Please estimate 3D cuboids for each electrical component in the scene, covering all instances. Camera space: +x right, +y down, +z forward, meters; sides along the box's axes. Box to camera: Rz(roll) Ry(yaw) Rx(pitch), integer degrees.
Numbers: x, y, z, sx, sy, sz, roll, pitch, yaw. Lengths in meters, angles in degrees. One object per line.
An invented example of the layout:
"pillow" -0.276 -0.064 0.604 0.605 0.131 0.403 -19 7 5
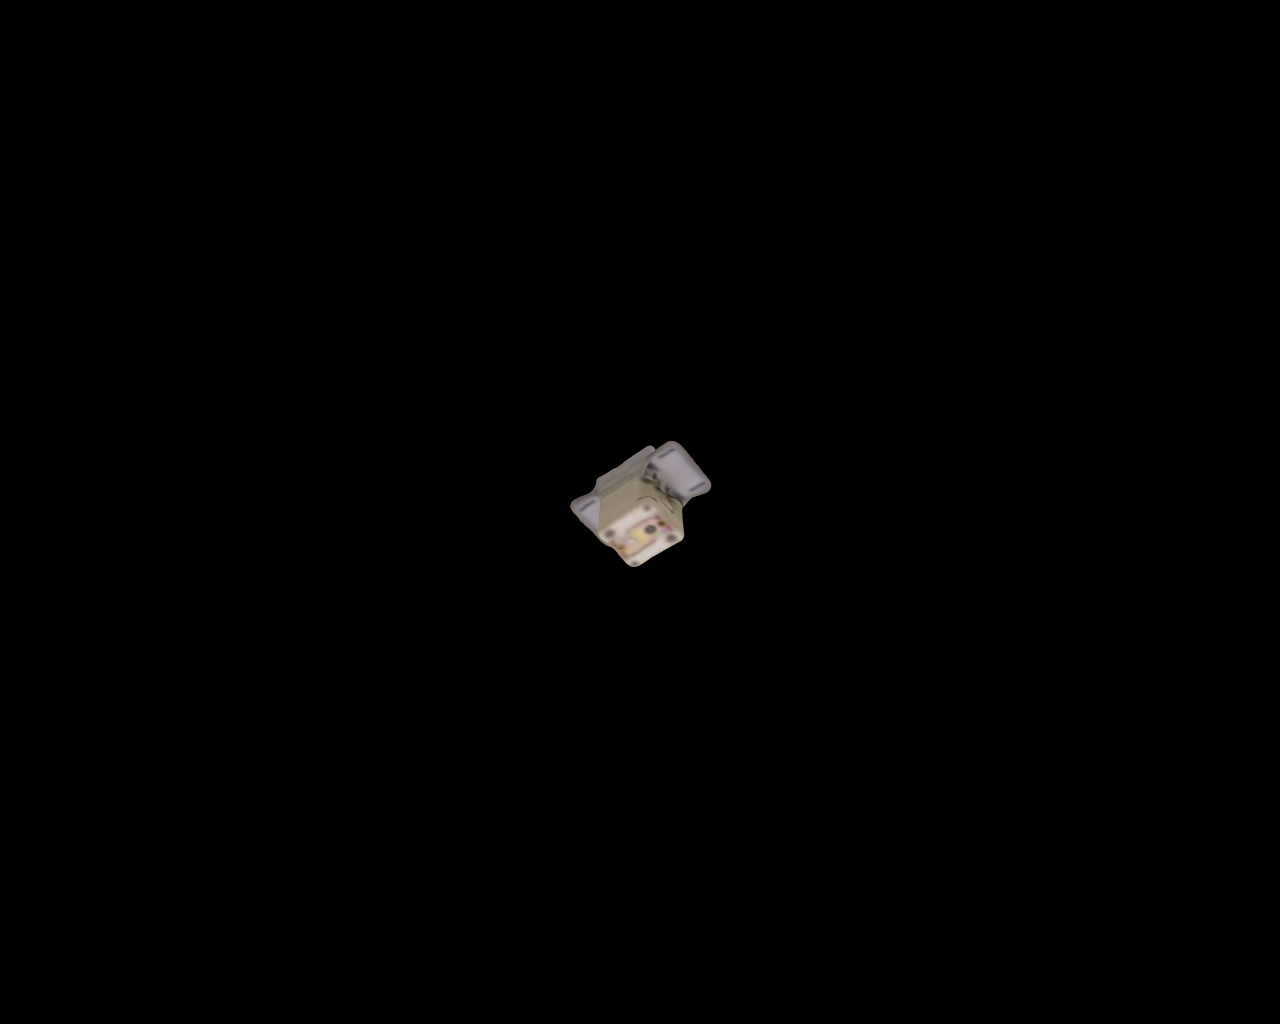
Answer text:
"electrical component" 0.001 -0.003 0.650 0.081 0.042 0.064 -33 29 21
